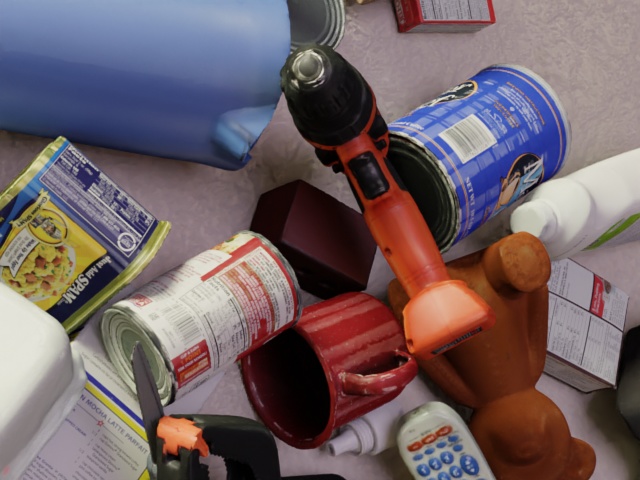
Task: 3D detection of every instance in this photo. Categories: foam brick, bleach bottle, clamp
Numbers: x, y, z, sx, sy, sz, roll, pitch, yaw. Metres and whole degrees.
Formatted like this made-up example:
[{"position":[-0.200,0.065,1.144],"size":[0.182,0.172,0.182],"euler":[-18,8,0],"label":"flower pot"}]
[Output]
[{"position":[-0.005,0.001,0.750],"size":[0.078,0.053,0.051],"euler":[29,64,-25],"label":"foam brick"},{"position":[0.237,-0.033,0.861],"size":[0.250,0.103,0.068],"euler":[-11,61,-47],"label":"bleach bottle"},{"position":[-0.051,0.178,0.638],"size":[0.164,0.036,0.210],"euler":[-62,146,-25],"label":"clamp"}]

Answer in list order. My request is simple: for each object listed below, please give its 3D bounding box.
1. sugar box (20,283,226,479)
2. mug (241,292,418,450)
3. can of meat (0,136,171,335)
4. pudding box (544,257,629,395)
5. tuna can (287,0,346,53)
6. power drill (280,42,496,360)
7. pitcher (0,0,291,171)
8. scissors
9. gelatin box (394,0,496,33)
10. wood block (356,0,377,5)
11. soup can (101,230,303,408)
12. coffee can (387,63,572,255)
[{"position":[-0.142,0.119,0.637],"size":[0.093,0.048,0.176],"euler":[46,55,-15],"label":"sugar box"},{"position":[0.014,0.083,0.709],"size":[0.081,0.117,0.093],"euler":[-18,101,-40],"label":"mug"},{"position":[-0.152,0.000,0.623],"size":[0.084,0.102,0.057],"euler":[43,33,-15],"label":"can of meat"},{"position":[0.201,0.065,0.881],"size":[0.113,0.039,0.090],"euler":[27,65,-24],"label":"pudding box"},{"position":[-0.025,-0.167,0.787],"size":[0.086,0.034,0.086],"euler":[8,74,-32],"label":"tuna can"},{"position":[0.041,-0.022,0.656],"size":[0.057,0.184,0.188],"euler":[-27,77,8],"label":"power drill"},{"position":[-0.152,-0.127,0.647],"size":[0.242,0.149,0.145],"euler":[5,91,-29],"label":"pitcher"},{"position":[-0.100,0.146,0.609],"size":[0.096,0.016,0.201],"euler":[-46,143,-20],"label":"scissors"},{"position":[0.099,-0.210,0.882],"size":[0.089,0.030,0.073],"euler":[-9,85,-35],"label":"gelatin box"},{"position":[0.030,-0.292,0.795],"size":[0.090,0.090,0.206],"euler":[-26,83,-38],"label":"wood block"},{"position":[-0.069,0.046,0.634],"size":[0.102,0.069,0.068],"euler":[-31,97,-35],"label":"soup can"},{"position":[0.109,-0.062,0.810],"size":[0.140,0.103,0.103],"euler":[-32,97,-34],"label":"coffee can"}]
